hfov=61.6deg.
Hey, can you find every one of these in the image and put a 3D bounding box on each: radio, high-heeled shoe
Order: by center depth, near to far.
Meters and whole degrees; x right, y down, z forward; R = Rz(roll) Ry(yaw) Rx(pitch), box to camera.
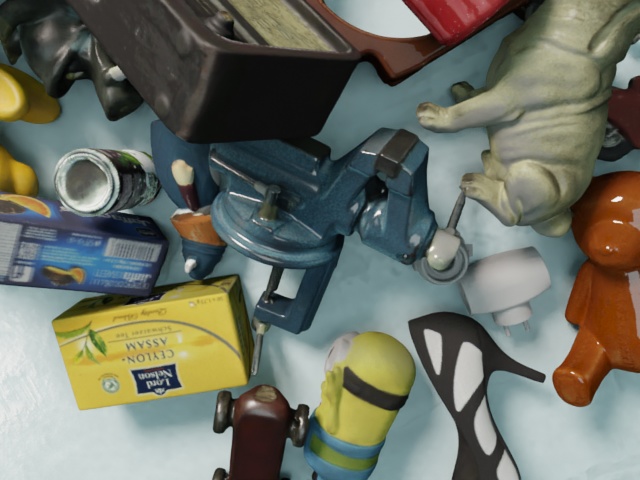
[{"bbox_3d":[-0.093,-0.167,0.381,0.230,0.131,0.073,49,131,22],"label":"radio"},{"bbox_3d":[0.126,0.197,0.536,0.145,0.086,0.248,17,99,2],"label":"high-heeled shoe"}]

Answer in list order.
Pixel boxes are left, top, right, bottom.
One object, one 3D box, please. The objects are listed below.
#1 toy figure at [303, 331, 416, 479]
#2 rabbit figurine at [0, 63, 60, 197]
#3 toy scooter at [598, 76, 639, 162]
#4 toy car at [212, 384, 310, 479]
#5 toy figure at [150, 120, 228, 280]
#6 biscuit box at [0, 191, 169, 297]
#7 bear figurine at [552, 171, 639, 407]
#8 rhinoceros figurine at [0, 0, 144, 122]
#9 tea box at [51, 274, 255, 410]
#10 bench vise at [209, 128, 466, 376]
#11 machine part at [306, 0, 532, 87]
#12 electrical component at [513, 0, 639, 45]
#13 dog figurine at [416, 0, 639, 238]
[{"bbox_3d":[0.035,0.175,0.532,0.089,0.082,0.180,12,100,-4],"label":"toy figure"},{"bbox_3d":[-0.320,-0.107,0.458,0.162,0.122,0.173,-9,102,-1],"label":"rabbit figurine"},{"bbox_3d":[0.321,-0.119,0.453,0.184,0.075,0.135,15,113,1],"label":"toy scooter"},{"bbox_3d":[-0.064,0.216,0.541,0.089,0.053,0.202,7,128,-3],"label":"toy car"},{"bbox_3d":[-0.116,-0.036,0.494,0.058,0.064,0.154,-3,109,22],"label":"toy figure"},{"bbox_3d":[-0.237,0.001,0.458,0.202,0.063,0.059,11,109,-39],"label":"biscuit box"},{"bbox_3d":[0.262,0.037,0.462,0.120,0.132,0.195,1,122,39],"label":"bear figurine"},{"bbox_3d":[-0.217,-0.188,0.454,0.112,0.073,0.190,-26,90,-24],"label":"rhinoceros figurine"},{"bbox_3d":[-0.156,0.098,0.526,0.170,0.068,0.098,-11,102,3],"label":"tea box"},{"bbox_3d":[-0.004,0.004,0.473,0.224,0.129,0.240,20,124,-1],"label":"bench vise"},{"bbox_3d":[0.064,-0.245,0.430,0.201,0.087,0.201,-31,99,8],"label":"machine part"},{"bbox_3d":[0.219,-0.183,0.460,0.102,0.045,0.078,41,102,-7],"label":"electrical component"},{"bbox_3d":[0.195,-0.106,0.397,0.172,0.121,0.190,46,136,-10],"label":"dog figurine"}]
